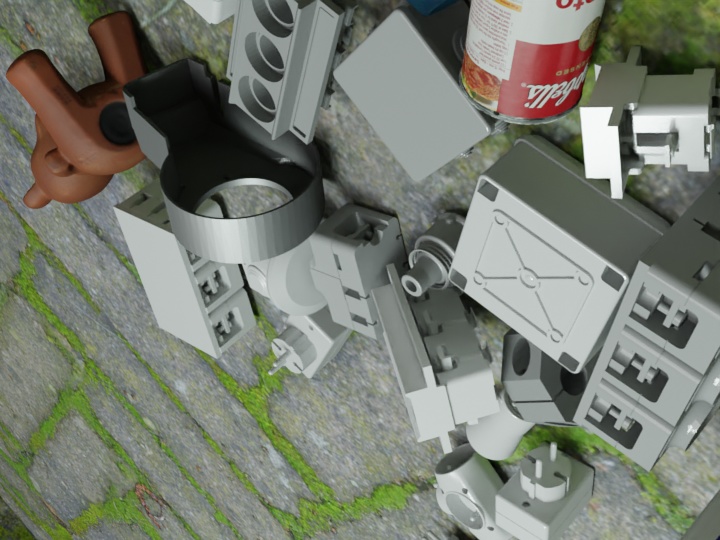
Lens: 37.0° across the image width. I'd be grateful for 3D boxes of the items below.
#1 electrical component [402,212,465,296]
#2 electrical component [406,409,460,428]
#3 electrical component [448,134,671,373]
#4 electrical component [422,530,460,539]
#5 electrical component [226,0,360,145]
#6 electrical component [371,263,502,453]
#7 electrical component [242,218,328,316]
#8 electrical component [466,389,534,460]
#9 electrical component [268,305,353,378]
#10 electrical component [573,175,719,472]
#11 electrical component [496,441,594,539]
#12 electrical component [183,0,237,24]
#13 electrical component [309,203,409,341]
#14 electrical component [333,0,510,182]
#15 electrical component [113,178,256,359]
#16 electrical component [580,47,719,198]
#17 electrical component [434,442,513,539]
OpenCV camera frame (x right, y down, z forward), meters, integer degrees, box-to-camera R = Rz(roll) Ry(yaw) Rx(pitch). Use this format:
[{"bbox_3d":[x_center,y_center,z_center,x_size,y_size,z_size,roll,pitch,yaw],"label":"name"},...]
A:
[{"bbox_3d":[0.054,-0.006,0.739,0.048,0.062,0.048,32,145,26],"label":"electrical component"},{"bbox_3d":[0.061,0.096,0.860,0.048,0.048,0.062,28,136,31],"label":"electrical component"},{"bbox_3d":[0.119,-0.009,0.660,0.109,0.056,0.108,38,147,19],"label":"electrical component"},{"bbox_3d":[0.091,0.276,1.015,0.079,0.043,0.077,41,148,12],"label":"electrical component"},{"bbox_3d":[-0.043,-0.152,0.704,0.079,0.063,0.121,41,148,14],"label":"electrical component"},{"bbox_3d":[0.053,0.056,0.755,0.121,0.063,0.078,-108,2,-55],"label":"electrical component"},{"bbox_3d":[-0.051,-0.008,0.856,0.051,0.080,0.080,26,142,42],"label":"electrical component"},{"bbox_3d":[0.113,0.111,0.815,0.044,0.044,0.065,43,144,10],"label":"electrical component"},{"bbox_3d":[-0.051,0.064,0.934,0.047,0.076,0.083,45,149,8],"label":"electrical component"},{"bbox_3d":[0.183,0.035,0.594,0.062,0.089,0.150,35,146,22],"label":"electrical component"},{"bbox_3d":[0.139,0.159,0.807,0.047,0.066,0.076,28,143,31],"label":"electrical component"},{"bbox_3d":[-0.106,-0.217,0.714,0.096,0.062,0.061,40,148,15],"label":"electrical component"},{"bbox_3d":[0.000,0.000,0.826,0.056,0.050,0.089,20,139,39],"label":"electrical component"},{"bbox_3d":[0.043,-0.113,0.651,0.099,0.048,0.100,52,149,-4],"label":"electrical component"},{"bbox_3d":[-0.160,-0.004,1.012,0.089,0.062,0.150,23,140,37],"label":"electrical component"},{"bbox_3d":[0.148,-0.075,0.542,0.064,0.081,0.042,4,130,21],"label":"electrical component"},{"bbox_3d":[0.092,0.192,0.923,0.077,0.044,0.079,56,148,-10],"label":"electrical component"}]
